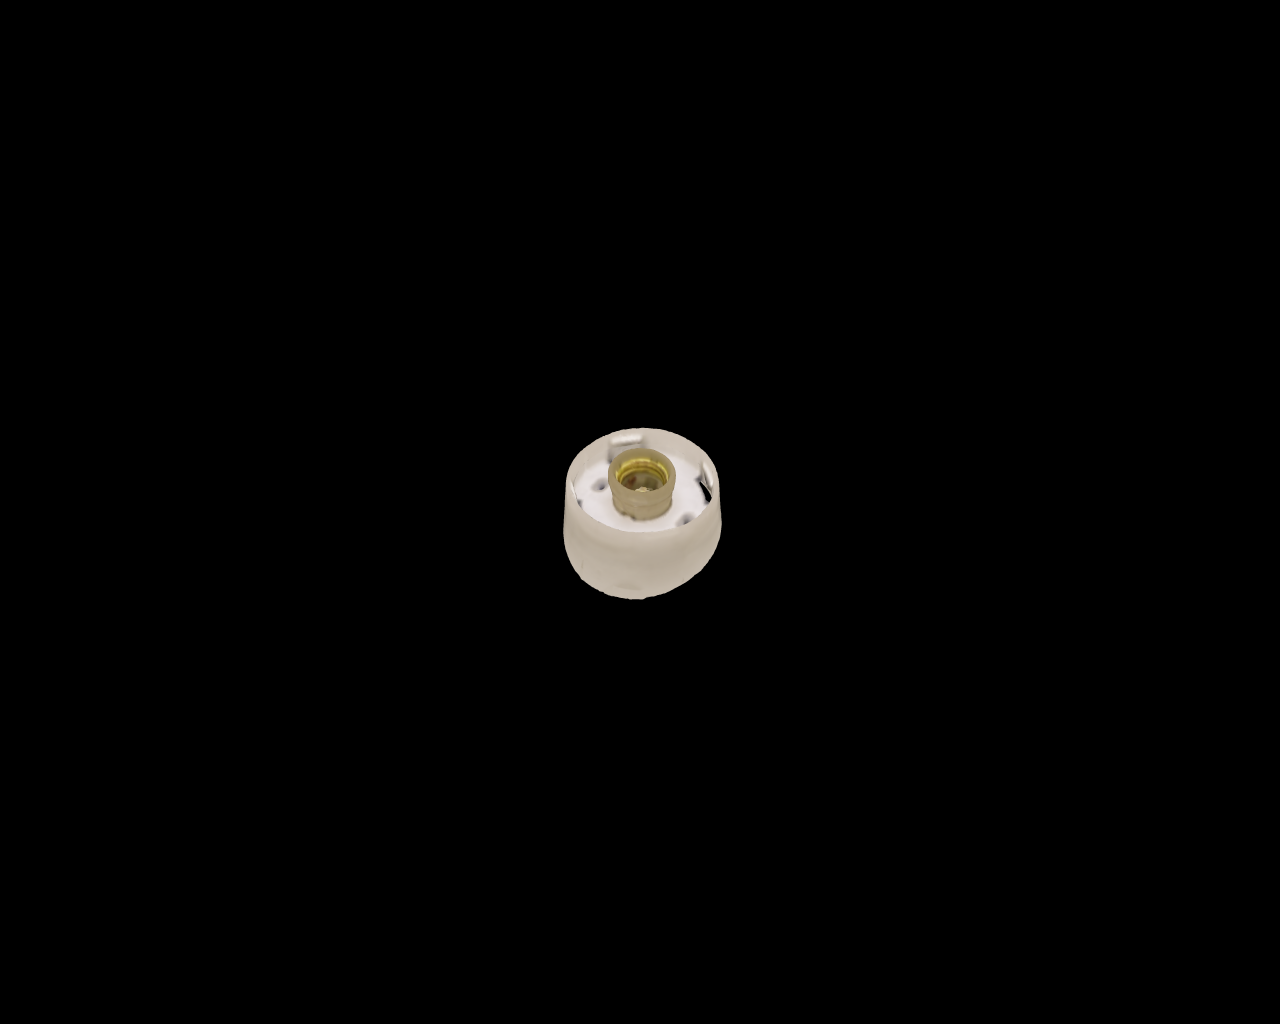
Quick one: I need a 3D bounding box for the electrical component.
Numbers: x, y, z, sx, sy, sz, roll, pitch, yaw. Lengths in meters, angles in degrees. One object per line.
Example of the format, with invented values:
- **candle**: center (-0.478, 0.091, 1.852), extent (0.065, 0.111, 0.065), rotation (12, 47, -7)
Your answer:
- **electrical component**: center (0.001, -0.003, 0.650), extent (0.099, 0.099, 0.064), rotation (0, -43, 0)
